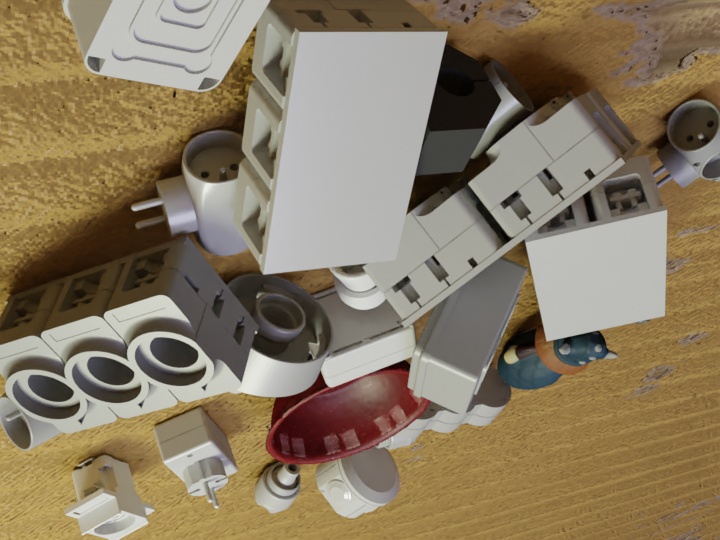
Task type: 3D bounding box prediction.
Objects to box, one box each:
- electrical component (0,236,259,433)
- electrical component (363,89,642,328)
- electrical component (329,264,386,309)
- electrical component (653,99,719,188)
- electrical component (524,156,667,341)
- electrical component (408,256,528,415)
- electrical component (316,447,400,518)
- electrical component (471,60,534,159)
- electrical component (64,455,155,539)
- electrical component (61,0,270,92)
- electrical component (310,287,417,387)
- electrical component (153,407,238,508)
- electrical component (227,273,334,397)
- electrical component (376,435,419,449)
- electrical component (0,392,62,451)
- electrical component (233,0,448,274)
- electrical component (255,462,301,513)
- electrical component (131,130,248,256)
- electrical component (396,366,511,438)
[{"bbox_3d":[-0.157,0.049,0.703,0.150,0.061,0.089,-17,128,23],"label":"electrical component"},{"bbox_3d":[0.097,-0.048,0.752,0.186,0.060,0.105,-39,178,24],"label":"electrical component"},{"bbox_3d":[0.000,0.000,0.821,0.045,0.045,0.055,-22,150,-3],"label":"electrical component"},{"bbox_3d":[0.266,-0.092,0.860,0.079,0.044,0.077,-38,147,24],"label":"electrical component"},{"bbox_3d":[0.192,-0.016,0.890,0.105,0.060,0.186,-13,150,8],"label":"electrical component"},{"bbox_3d":[0.087,0.050,0.881,0.108,0.056,0.108,91,25,-68],"label":"electrical component"},{"bbox_3d":[-0.002,0.214,1.122,0.080,0.080,0.051,10,141,-44],"label":"electrical component"},{"bbox_3d":[0.071,-0.097,0.719,0.081,0.043,0.043,-39,146,24],"label":"electrical component"},{"bbox_3d":[-0.227,0.204,0.965,0.042,0.063,0.081,-31,149,9],"label":"electrical component"},{"bbox_3d":[-0.087,-0.149,0.517,0.078,0.057,0.113,4,140,-38],"label":"electrical component"},{"bbox_3d":[-0.007,0.051,0.879,0.096,0.061,0.061,-21,149,-5],"label":"electrical component"},{"bbox_3d":[-0.142,0.178,0.971,0.047,0.075,0.083,-23,149,-1],"label":"electrical component"},{"bbox_3d":[-0.072,0.051,0.805,0.099,0.099,0.064,1,136,-35],"label":"electrical component"},{"bbox_3d":[0.025,0.161,1.092,0.062,0.043,0.043,-10,147,-19],"label":"electrical component"},{"bbox_3d":[-0.223,0.081,0.787,0.077,0.043,0.079,-28,126,-42],"label":"electrical component"},{"bbox_3d":[-0.017,-0.080,0.624,0.089,0.061,0.150,-6,127,-26],"label":"electrical component"},{"bbox_3d":[-0.081,0.219,1.109,0.043,0.043,0.062,-1,142,-33],"label":"electrical component"},{"bbox_3d":[-0.105,-0.043,0.683,0.079,0.043,0.077,-16,148,-13],"label":"electrical component"},{"bbox_3d":[0.092,0.120,1.064,0.138,0.052,0.073,-5,145,-29],"label":"electrical component"}]
